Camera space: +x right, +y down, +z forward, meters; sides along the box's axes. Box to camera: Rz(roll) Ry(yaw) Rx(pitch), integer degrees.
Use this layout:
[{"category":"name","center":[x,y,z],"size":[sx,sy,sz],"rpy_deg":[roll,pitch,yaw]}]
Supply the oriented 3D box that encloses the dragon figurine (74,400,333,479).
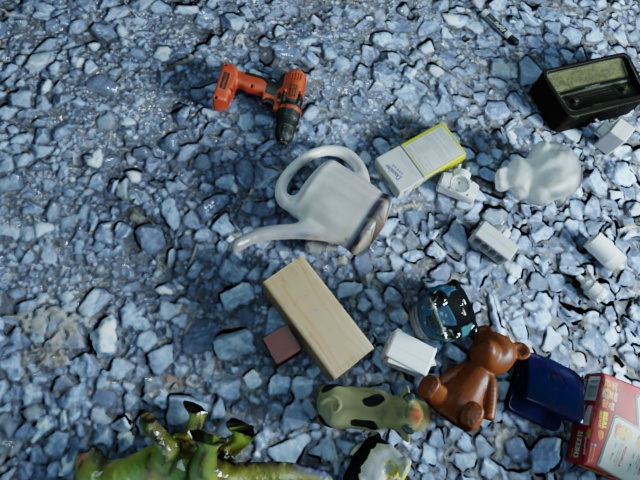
[{"category":"dragon figurine","center":[-0.208,0.412,0.829],"size":[0.411,0.122,0.243],"rpy_deg":[22,87,5]}]

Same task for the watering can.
[{"category":"watering can","center":[0.003,-0.050,0.984],"size":[0.225,0.102,0.354],"rpy_deg":[32,56,7]}]

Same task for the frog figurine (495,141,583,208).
[{"category":"frog figurine","center":[0.448,-0.140,1.063],"size":[0.159,0.123,0.137],"rpy_deg":[10,89,-13]}]
